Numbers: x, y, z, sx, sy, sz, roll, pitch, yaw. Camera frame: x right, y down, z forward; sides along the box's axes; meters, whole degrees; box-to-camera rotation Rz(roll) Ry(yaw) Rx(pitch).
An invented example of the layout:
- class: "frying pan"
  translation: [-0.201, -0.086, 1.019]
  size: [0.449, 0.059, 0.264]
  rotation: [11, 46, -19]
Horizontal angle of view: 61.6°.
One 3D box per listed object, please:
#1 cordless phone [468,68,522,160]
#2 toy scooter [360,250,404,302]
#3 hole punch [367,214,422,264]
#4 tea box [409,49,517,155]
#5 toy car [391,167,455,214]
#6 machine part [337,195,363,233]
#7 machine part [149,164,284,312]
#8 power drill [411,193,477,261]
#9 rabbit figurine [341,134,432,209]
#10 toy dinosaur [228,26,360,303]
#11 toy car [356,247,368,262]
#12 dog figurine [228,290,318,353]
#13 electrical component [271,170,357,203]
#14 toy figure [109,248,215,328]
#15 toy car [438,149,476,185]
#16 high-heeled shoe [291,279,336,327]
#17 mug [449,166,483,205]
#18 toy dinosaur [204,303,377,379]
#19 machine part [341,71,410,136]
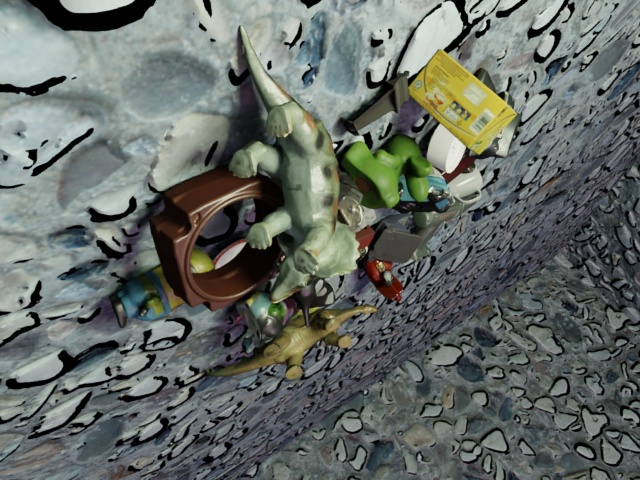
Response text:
- class: "cordless phone"
  translation: [0.351, -0.262, 1.133]
  size: [0.184, 0.089, 0.146]
  rotation: [32, 78, -55]
- class: "toy scooter"
  translation: [0.177, 0.103, 1.481]
  size: [0.075, 0.135, 0.183]
  rotation: [-35, 154, -5]
- class: "hole punch"
  translation: [0.185, -0.010, 1.382]
  size: [0.116, 0.092, 0.142]
  rotation: [9, 138, -19]
- class: "tea box"
  translation: [0.246, -0.243, 0.946]
  size: [0.098, 0.170, 0.068]
  rotation: [-48, 152, 22]
- class: "toy car"
  translation: [0.216, -0.119, 1.187]
  size: [0.109, 0.162, 0.103]
  rotation: [36, 59, -59]
- class: "machine part"
  translation: [0.039, -0.045, 1.032]
  size: [0.079, 0.079, 0.243]
  rotation: [-40, 180, 2]
- class: "machine part"
  translation: [-0.147, -0.003, 0.839]
  size: [0.201, 0.087, 0.200]
  rotation: [-28, 134, -29]
- class: "power drill"
  translation: [0.329, -0.039, 1.515]
  size: [0.232, 0.086, 0.207]
  rotation: [-13, 149, -41]
- class: "rabbit figurine"
  translation: [0.140, -0.144, 1.024]
  size: [0.170, 0.159, 0.121]
  rotation: [-43, 150, -28]
- class: "toy dinosaur"
  translation: [-0.026, -0.088, 0.770]
  size: [0.192, 0.131, 0.404]
  rotation: [-36, 127, -62]
- class: "toy car"
  translation: [0.035, 0.044, 1.283]
  size: [0.202, 0.056, 0.073]
  rotation: [-13, 151, -42]
- class: "dog figurine"
  translation: [-0.089, 0.153, 1.228]
  size: [0.219, 0.108, 0.191]
  rotation: [-26, 170, -35]
- class: "electrical component"
  translation: [-0.020, -0.085, 0.916]
  size: [0.134, 0.115, 0.058]
  rotation: [-47, 152, 14]
- class: "toy figure"
  translation: [-0.261, 0.079, 0.907]
  size: [0.180, 0.082, 0.089]
  rotation: [-23, 151, -26]
- class: "toy car"
  translation: [0.295, -0.159, 1.294]
  size: [0.202, 0.053, 0.089]
  rotation: [-39, 144, -2]
- class: "high-heeled shoe"
  translation: [-0.020, 0.084, 1.148]
  size: [0.086, 0.145, 0.249]
  rotation: [-5, -165, 9]
- class: "mug"
  translation: [0.350, -0.134, 1.362]
  size: [0.107, 0.109, 0.080]
  rotation: [-23, 158, -4]
- class: "toy dinosaur"
  translation: [-0.079, 0.252, 1.319]
  size: [0.472, 0.105, 0.199]
  rotation: [-23, -166, 0]
- class: "machine part"
  translation: [0.101, -0.230, 0.928]
  size: [0.139, 0.039, 0.084]
  rotation: [-37, 160, -9]
